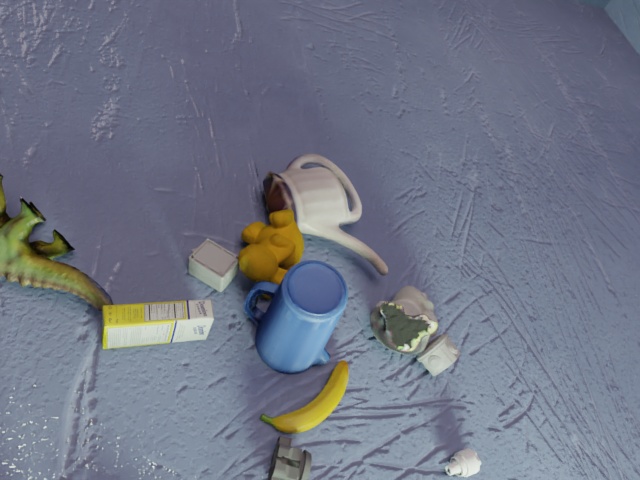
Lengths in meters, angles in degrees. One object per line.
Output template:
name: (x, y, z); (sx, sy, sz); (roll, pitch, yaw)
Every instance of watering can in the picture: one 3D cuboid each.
watering can: (0.003, -0.058, 1.143); (0.225, 0.101, 0.354); (-10, 59, -27)

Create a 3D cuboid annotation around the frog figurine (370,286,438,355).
frog figurine: (0.174, 0.161, 1.068); (0.137, 0.122, 0.160); (3, 8, 8)

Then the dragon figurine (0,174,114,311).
dragon figurine: (-0.565, 0.036, 0.865); (0.246, 0.120, 0.414); (-40, 74, -21)
